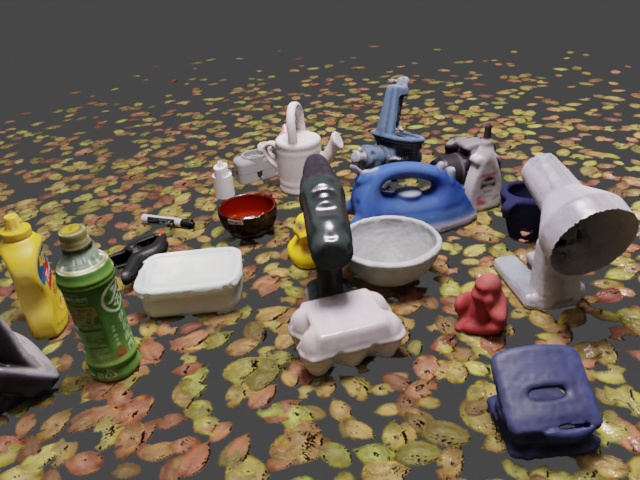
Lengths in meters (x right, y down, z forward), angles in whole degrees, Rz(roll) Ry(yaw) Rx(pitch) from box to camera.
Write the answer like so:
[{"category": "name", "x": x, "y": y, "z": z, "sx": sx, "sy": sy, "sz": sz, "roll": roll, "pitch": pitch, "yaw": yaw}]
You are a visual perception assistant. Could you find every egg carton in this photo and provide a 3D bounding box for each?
[{"category": "egg carton", "x": 0.035, "y": 0.124, "z": 0.784, "sx": 0.150, "sy": 0.069, "sz": 0.107, "roll": -13, "pitch": 31, "yaw": -14}]

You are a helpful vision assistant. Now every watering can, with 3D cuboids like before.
[{"category": "watering can", "x": -0.039, "y": -0.204, "z": 1.243, "sx": 0.173, "sy": 0.194, "sz": 0.100, "roll": -8, "pitch": 30, "yaw": -6}]

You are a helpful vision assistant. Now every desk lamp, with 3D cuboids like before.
[{"category": "desk lamp", "x": 0.338, "y": -0.004, "z": 0.821, "sx": 0.118, "sy": 0.214, "sz": 0.203, "roll": -9, "pitch": 30, "yaw": -7}]

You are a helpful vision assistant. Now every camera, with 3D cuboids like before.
[{"category": "camera", "x": 0.299, "y": -0.171, "z": 1.233, "sx": 0.137, "sy": 0.101, "sz": 0.142, "roll": -13, "pitch": 31, "yaw": -15}]

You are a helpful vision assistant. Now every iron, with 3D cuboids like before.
[{"category": "iron", "x": 0.171, "y": -0.087, "z": 1.063, "sx": 0.258, "sy": 0.141, "sz": 0.118, "roll": -8, "pitch": 30, "yaw": -6}]

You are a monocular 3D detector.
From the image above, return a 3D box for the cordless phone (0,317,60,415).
[{"category": "cordless phone", "x": -0.424, "y": 0.116, "z": 0.742, "sx": 0.147, "sy": 0.185, "sz": 0.094, "roll": 22, "pitch": 39, "yaw": 38}]

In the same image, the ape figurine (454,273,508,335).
[{"category": "ape figurine", "x": 0.231, "y": 0.086, "z": 0.801, "sx": 0.076, "sy": 0.092, "sz": 0.077, "roll": -16, "pitch": 32, "yaw": -19}]

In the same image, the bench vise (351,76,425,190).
[{"category": "bench vise", "x": 0.154, "y": -0.228, "z": 1.234, "sx": 0.121, "sy": 0.220, "sz": 0.208, "roll": 11, "pitch": 33, "yaw": 25}]

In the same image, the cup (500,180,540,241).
[{"category": "cup", "x": 0.354, "y": -0.042, "z": 1.007, "sx": 0.118, "sy": 0.095, "sz": 0.091, "roll": -27, "pitch": 37, "yaw": -34}]

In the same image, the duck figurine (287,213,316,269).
[{"category": "duck figurine", "x": -0.022, "y": -0.010, "z": 1.010, "sx": 0.077, "sy": 0.086, "sz": 0.104, "roll": -6, "pitch": 30, "yaw": -2}]

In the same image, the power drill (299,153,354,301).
[{"category": "power drill", "x": 0.008, "y": 0.003, "z": 0.859, "sx": 0.075, "sy": 0.209, "sz": 0.229, "roll": -7, "pitch": 30, "yaw": -4}]

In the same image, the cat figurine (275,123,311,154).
[{"category": "cat figurine", "x": -0.060, "y": -0.220, "z": 1.351, "sx": 0.067, "sy": 0.118, "sz": 0.128, "roll": 19, "pitch": 37, "yaw": 35}]

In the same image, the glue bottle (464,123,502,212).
[{"category": "glue bottle", "x": 0.317, "y": -0.141, "z": 1.105, "sx": 0.078, "sy": 0.173, "sz": 0.037, "roll": -17, "pitch": 32, "yaw": -21}]

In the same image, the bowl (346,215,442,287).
[{"category": "bowl", "x": 0.113, "y": 0.028, "z": 0.936, "sx": 0.167, "sy": 0.075, "sz": 0.167, "roll": -3, "pitch": 30, "yaw": 2}]

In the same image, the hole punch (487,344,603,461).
[{"category": "hole punch", "x": 0.250, "y": 0.178, "z": 0.637, "sx": 0.108, "sy": 0.091, "sz": 0.101, "roll": -6, "pitch": 30, "yaw": -2}]
